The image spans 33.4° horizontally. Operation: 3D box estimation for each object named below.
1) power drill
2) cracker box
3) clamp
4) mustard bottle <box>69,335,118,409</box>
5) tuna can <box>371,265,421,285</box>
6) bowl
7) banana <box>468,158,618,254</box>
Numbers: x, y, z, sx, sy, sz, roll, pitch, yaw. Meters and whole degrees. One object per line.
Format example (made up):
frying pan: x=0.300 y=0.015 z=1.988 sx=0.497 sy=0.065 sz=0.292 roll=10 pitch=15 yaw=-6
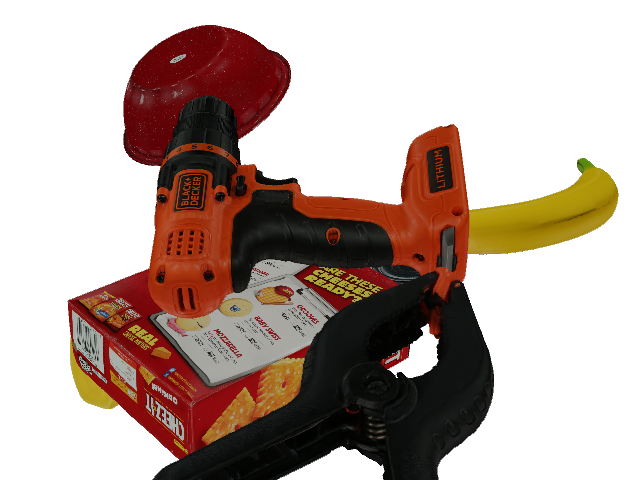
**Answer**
power drill: x=-0.007 y=-0.030 z=0.652 sx=0.187 sy=0.057 sz=0.184 roll=-3 pitch=44 yaw=3
cracker box: x=-0.059 y=0.071 z=0.823 sx=0.213 sy=0.072 sz=0.164 roll=-22 pitch=37 yaw=-36
clamp: x=0.028 y=0.077 z=0.421 sx=0.120 sy=0.039 sz=0.171 roll=29 pitch=51 yaw=21
mustard bottle: x=-0.159 y=0.082 z=1.029 sx=0.058 sy=0.096 sz=0.191 roll=11 pitch=22 yaw=26
tuna can: x=0.094 y=0.035 z=1.060 sx=0.086 sy=0.034 sz=0.086 roll=-7 pitch=26 yaw=3
bowl: x=-0.109 y=-0.135 z=0.912 sx=0.162 sy=0.055 sz=0.162 roll=-18 pitch=38 yaw=14
banana: x=0.162 y=-0.019 z=0.792 sx=0.197 sy=0.037 sz=0.070 roll=-19 pitch=22 yaw=-36
